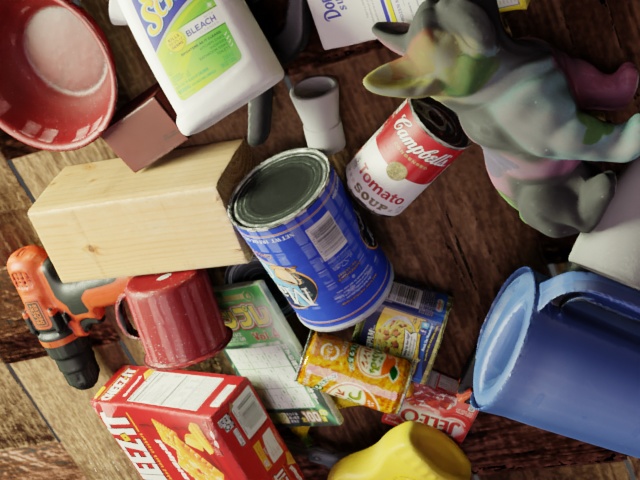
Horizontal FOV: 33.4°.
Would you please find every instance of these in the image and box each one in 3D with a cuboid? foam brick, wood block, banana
[{"bbox_3d":[-0.156,-0.109,0.999,0.078,0.051,0.053,-26,114,31],"label":"foam brick"},{"bbox_3d":[-0.162,-0.026,1.035,0.206,0.090,0.091,-6,122,22],"label":"wood block"},{"bbox_3d":[0.016,0.170,1.132,0.069,0.037,0.198,25,144,-25],"label":"banana"}]

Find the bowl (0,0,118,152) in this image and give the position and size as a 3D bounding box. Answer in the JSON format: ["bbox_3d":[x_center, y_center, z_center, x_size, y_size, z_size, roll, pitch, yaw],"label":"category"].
[{"bbox_3d":[-0.248,-0.165,0.985,0.162,0.055,0.162,10,124,16],"label":"bowl"}]

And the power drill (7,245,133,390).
[{"bbox_3d":[-0.230,0.083,1.152,0.188,0.057,0.184,-8,120,23],"label":"power drill"}]

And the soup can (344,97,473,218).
[{"bbox_3d":[0.076,-0.075,0.936,0.068,0.068,0.102,37,127,-9],"label":"soup can"}]

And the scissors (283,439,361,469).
[{"bbox_3d":[0.005,0.255,1.203,0.202,0.016,0.096,6,134,8],"label":"scissors"}]

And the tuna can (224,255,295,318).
[{"bbox_3d":[-0.052,0.038,1.077,0.086,0.033,0.086,9,125,12],"label":"tuna can"}]

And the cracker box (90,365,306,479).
[{"bbox_3d":[-0.133,0.225,1.169,0.214,0.072,0.164,-2,124,43],"label":"cracker box"}]

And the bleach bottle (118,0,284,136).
[{"bbox_3d":[-0.134,-0.218,0.883,0.103,0.068,0.251,-31,94,14],"label":"bleach bottle"}]

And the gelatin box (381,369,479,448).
[{"bbox_3d":[0.118,0.174,1.116,0.089,0.030,0.073,22,128,4],"label":"gelatin box"}]

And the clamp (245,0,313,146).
[{"bbox_3d":[-0.054,-0.164,0.935,0.120,0.039,0.172,42,125,-13],"label":"clamp"}]

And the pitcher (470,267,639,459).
[{"bbox_3d":[0.266,0.118,0.932,0.242,0.149,0.145,20,91,-5],"label":"pitcher"}]

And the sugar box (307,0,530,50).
[{"bbox_3d":[0.074,-0.216,0.854,0.176,0.048,0.093,-5,122,25],"label":"sugar box"}]

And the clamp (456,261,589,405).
[{"bbox_3d":[0.228,0.114,1.034,0.164,0.036,0.210,45,121,-13],"label":"clamp"}]

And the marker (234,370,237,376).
[{"bbox_3d":[-0.096,0.110,1.150,0.020,0.020,0.121,-8,121,23],"label":"marker"}]

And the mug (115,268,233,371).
[{"bbox_3d":[-0.151,0.071,1.046,0.117,0.093,0.081,-5,112,30],"label":"mug"}]

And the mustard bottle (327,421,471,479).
[{"bbox_3d":[0.063,0.263,1.144,0.096,0.058,0.192,36,131,-21],"label":"mustard bottle"}]

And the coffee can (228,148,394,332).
[{"bbox_3d":[-0.006,0.001,0.977,0.103,0.102,0.140,-13,130,25],"label":"coffee can"}]

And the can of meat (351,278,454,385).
[{"bbox_3d":[0.078,0.088,1.054,0.084,0.057,0.102,18,127,4],"label":"can of meat"}]
